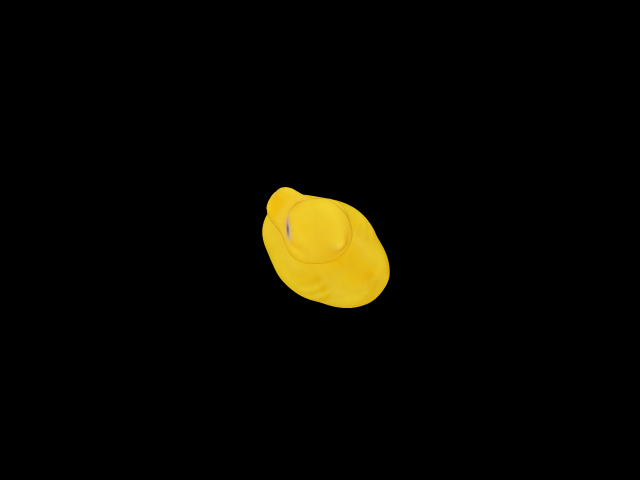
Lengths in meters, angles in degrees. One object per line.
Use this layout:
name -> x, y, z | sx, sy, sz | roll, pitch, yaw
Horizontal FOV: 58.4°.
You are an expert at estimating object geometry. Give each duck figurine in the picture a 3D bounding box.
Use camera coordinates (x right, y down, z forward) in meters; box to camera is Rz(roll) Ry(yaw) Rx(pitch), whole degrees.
duck figurine -> 0.004, 0.001, 0.400 | 0.104, 0.086, 0.077 | 38, 81, 8
